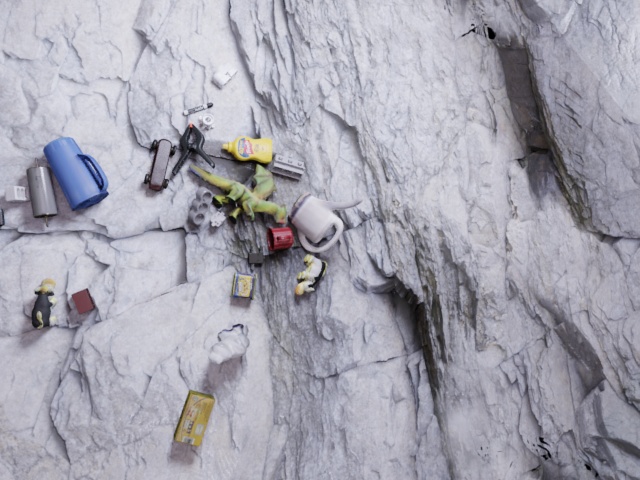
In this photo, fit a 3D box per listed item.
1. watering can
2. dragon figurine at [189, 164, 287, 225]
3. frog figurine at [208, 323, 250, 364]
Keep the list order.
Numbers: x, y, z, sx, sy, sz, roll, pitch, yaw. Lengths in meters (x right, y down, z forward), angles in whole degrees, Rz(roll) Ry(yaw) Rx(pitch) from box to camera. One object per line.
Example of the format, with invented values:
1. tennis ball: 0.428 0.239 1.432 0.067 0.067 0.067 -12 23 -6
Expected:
1. watering can: 0.006 -0.100 1.987 0.225 0.341 0.106 41 34 5
2. dragon figurine: -0.287 -0.202 2.000 0.247 0.410 0.120 -45 3 -34
3. frog figurine: -0.331 0.399 1.872 0.137 0.120 0.163 -6 32 14
